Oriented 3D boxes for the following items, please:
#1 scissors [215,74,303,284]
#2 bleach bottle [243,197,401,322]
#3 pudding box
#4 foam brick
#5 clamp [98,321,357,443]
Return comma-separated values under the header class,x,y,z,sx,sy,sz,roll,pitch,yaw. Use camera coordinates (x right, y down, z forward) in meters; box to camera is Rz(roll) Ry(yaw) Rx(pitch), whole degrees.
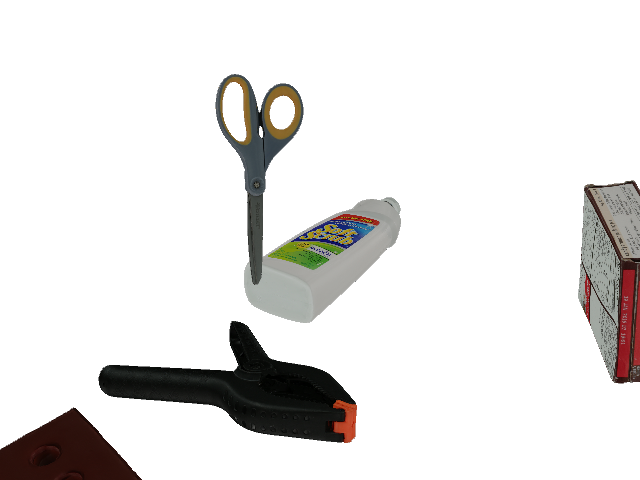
class,x,y,z,sx,sy,sz,roll,pitch,yaw
scissors,-0.048,-0.066,1.041,0.096,0.202,0.016,-17,7,-19
bleach bottle,0.018,0.008,1.317,0.103,0.068,0.250,17,35,28
pudding box,0.196,0.024,0.688,0.039,0.090,0.113,-3,27,1
foam brick,-0.112,0.128,0.493,0.052,0.051,0.078,-29,43,-29
clamp,-0.051,0.114,0.872,0.210,0.036,0.164,12,20,31
